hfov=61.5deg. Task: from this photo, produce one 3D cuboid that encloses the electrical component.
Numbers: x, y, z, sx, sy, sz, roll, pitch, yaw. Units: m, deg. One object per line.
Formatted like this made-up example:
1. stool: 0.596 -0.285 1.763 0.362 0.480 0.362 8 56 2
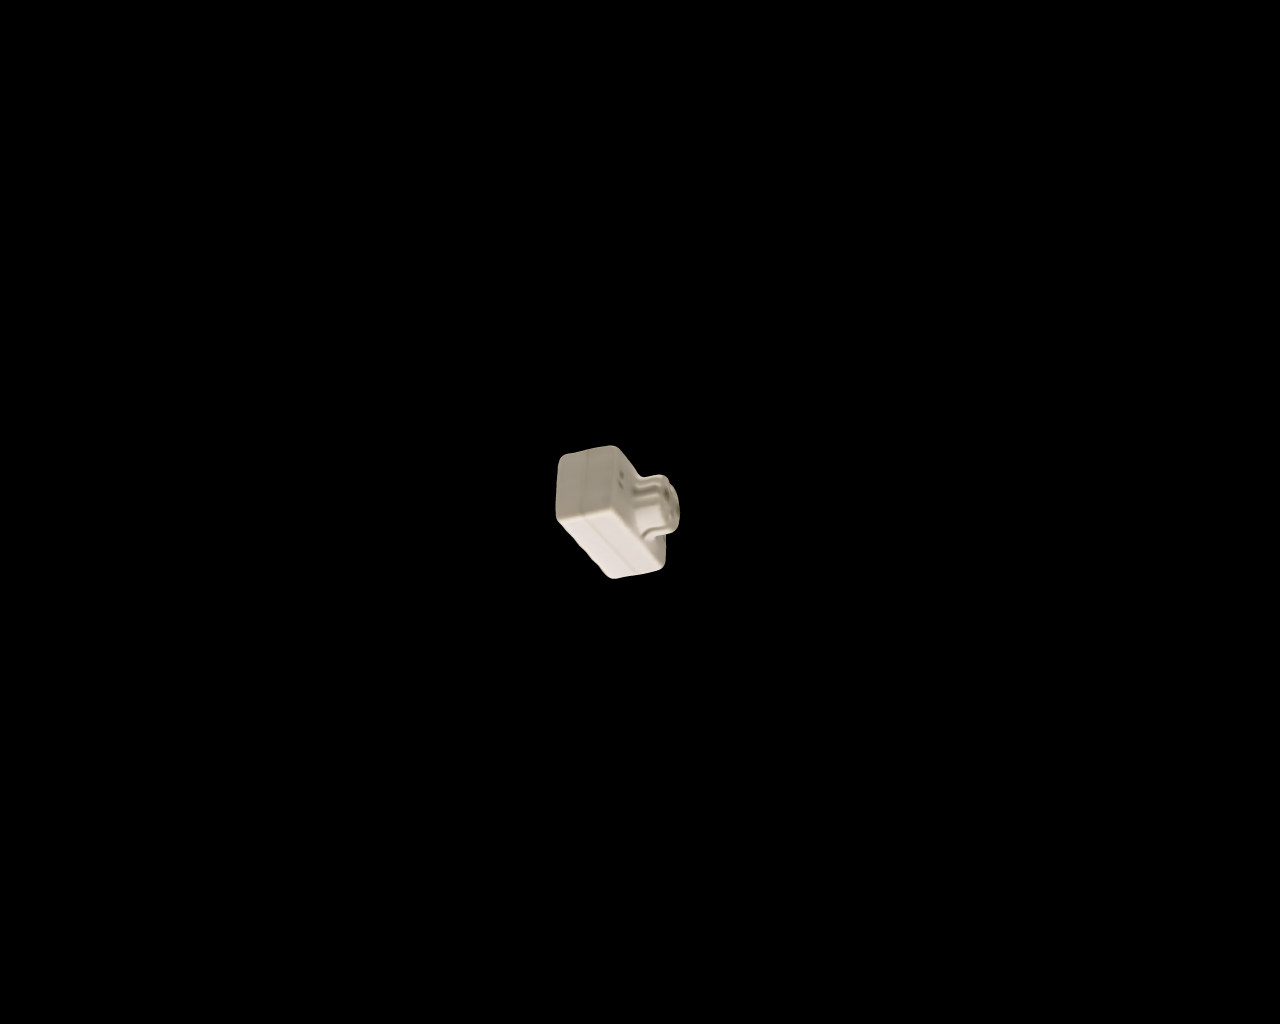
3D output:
1. electrical component: 0.001 -0.003 0.650 0.076 0.047 0.083 -12 -33 19
